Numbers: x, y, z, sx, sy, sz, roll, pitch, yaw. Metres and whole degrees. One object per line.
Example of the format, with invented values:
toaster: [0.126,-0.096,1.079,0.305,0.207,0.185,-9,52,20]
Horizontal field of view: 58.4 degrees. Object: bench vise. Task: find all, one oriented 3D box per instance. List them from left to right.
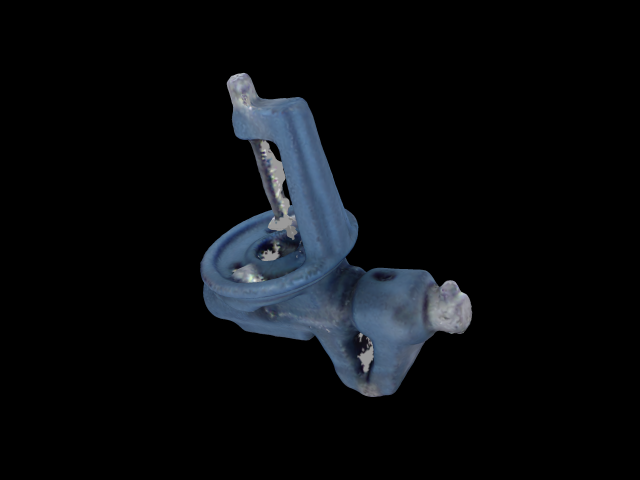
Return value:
bench vise: [0.006,-0.006,0.409,0.207,0.220,0.121,6,37,8]
